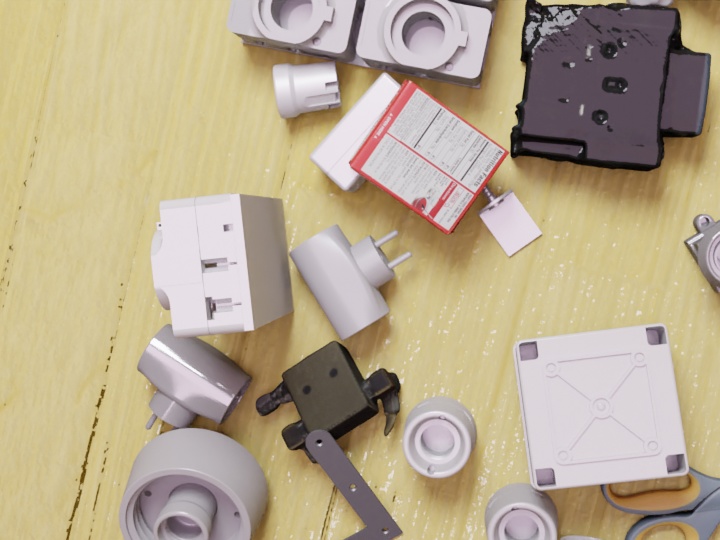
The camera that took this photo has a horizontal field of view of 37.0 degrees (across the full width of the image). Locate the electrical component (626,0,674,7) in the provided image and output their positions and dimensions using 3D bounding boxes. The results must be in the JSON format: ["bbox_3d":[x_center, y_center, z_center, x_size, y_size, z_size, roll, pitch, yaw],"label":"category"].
[{"bbox_3d":[0.208,-0.217,0.768,0.035,0.035,0.061,1,90,8],"label":"electrical component"}]

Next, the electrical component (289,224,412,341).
[{"bbox_3d":[0.000,0.000,0.801,0.079,0.044,0.077,-32,88,8],"label":"electrical component"}]

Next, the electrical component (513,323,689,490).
[{"bbox_3d":[0.170,0.098,0.769,0.109,0.056,0.108,-7,81,7],"label":"electrical component"}]

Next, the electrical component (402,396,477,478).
[{"bbox_3d":[0.058,0.125,0.798,0.055,0.047,0.055,0,93,8],"label":"electrical component"}]

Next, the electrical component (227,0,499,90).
[{"bbox_3d":[0.006,-0.205,0.783,0.186,0.060,0.105,12,94,7],"label":"electrical component"}]

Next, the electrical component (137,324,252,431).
[{"bbox_3d":[-0.136,0.095,0.825,0.077,0.043,0.079,32,97,5],"label":"electrical component"}]

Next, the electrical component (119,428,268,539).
[{"bbox_3d":[-0.127,0.180,0.803,0.108,0.060,0.108,2,113,5],"label":"electrical component"}]

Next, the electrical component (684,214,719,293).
[{"bbox_3d":[0.261,-0.010,0.760,0.048,0.055,0.066,-32,88,8],"label":"electrical component"}]

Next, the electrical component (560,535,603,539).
[{"bbox_3d":[0.182,0.241,0.788,0.079,0.043,0.077,7,93,10],"label":"electrical component"}]

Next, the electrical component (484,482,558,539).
[{"bbox_3d":[0.119,0.190,0.793,0.055,0.047,0.055,0,93,8],"label":"electrical component"}]

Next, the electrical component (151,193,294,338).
[{"bbox_3d":[-0.094,-0.005,0.761,0.062,0.150,0.089,-6,92,7],"label":"electrical component"}]

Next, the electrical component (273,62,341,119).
[{"bbox_3d":[-0.039,-0.136,0.804,0.046,0.040,0.040,-7,92,3],"label":"electrical component"}]

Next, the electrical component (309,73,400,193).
[{"bbox_3d":[0.020,-0.087,0.793,0.076,0.047,0.083,43,97,4],"label":"electrical component"}]
